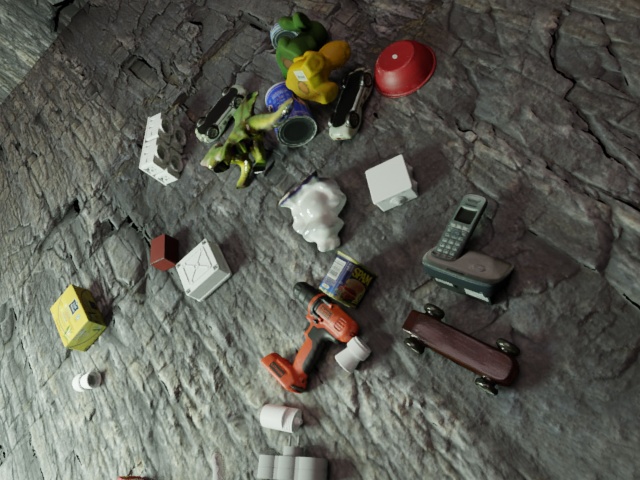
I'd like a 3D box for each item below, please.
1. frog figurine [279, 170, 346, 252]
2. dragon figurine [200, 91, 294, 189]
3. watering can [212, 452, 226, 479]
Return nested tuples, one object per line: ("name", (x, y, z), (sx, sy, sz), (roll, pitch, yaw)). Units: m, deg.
("frog figurine", (0.003, -0.057, 1.136), (0.137, 0.122, 0.160), (-37, 87, 1))
("dragon figurine", (-0.189, -0.289, 1.319), (0.404, 0.121, 0.248), (-39, 46, 35))
("watering can", (-0.186, 0.579, 0.886), (0.223, 0.102, 0.355), (-38, 52, 10))
